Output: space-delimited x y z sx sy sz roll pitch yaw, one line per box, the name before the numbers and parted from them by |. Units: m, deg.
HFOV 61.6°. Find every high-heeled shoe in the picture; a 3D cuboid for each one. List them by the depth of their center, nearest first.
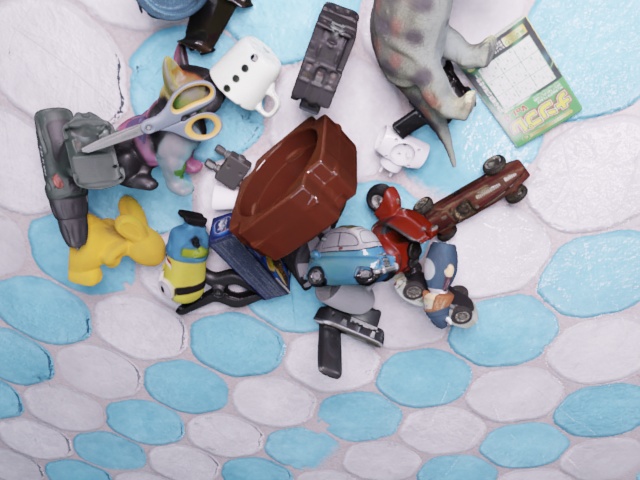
high-heeled shoe | -0.002 -0.003 0.993 0.145 0.086 0.248 -29 147 -10

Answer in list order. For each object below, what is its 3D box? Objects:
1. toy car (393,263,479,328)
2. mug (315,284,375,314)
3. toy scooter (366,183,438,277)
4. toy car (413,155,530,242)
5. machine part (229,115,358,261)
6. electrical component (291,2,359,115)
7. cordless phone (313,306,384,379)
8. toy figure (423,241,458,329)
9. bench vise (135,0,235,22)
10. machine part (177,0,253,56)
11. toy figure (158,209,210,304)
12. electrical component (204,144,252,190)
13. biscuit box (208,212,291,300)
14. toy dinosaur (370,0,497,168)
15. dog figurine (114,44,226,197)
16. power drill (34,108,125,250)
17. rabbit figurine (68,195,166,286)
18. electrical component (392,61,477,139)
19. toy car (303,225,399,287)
toy car | 0.220 0.105 1.035 0.201 0.073 0.056 27 127 -16
mug | 0.064 0.094 1.047 0.107 0.081 0.109 33 119 -34
toy scooter | 0.142 -0.003 0.925 0.135 0.075 0.183 25 135 35
toy car | 0.254 -0.065 0.908 0.202 0.053 0.089 -30 118 28
machine part | -0.038 -0.080 0.828 0.201 0.201 0.087 -35 120 29
electrical component | 0.005 -0.246 0.743 0.058 0.115 0.134 20 129 -5
cordless phone | 0.059 0.207 1.066 0.146 0.184 0.088 26 123 -14
toy figure | 0.211 0.081 0.953 0.058 0.064 0.154 6 92 12
bench vise | -0.169 -0.349 0.622 0.241 0.129 0.223 41 138 31
machine part | -0.146 -0.320 0.748 0.084 0.039 0.139 27 126 -22
toy figure | -0.247 0.036 1.003 0.089 0.082 0.180 16 107 -9
electrical component | -0.148 -0.121 0.921 0.094 0.021 0.063 33 125 -19
biscuit box | -0.125 0.032 0.998 0.063 0.059 0.202 -16 138 20
toy dinosaur | 0.128 -0.280 0.678 0.192 0.131 0.404 23 131 20
dog figurine | -0.243 -0.189 0.825 0.192 0.108 0.219 10 125 1
power drill | -0.376 -0.101 0.839 0.207 0.086 0.231 -5 97 56
rabbit figurine | -0.373 -0.002 1.003 0.173 0.122 0.162 11 122 -21
electrical component | 0.166 -0.201 0.806 0.119 0.048 0.074 -35 118 29
toy car | 0.048 0.026 0.909 0.162 0.109 0.103 -7 90 39
